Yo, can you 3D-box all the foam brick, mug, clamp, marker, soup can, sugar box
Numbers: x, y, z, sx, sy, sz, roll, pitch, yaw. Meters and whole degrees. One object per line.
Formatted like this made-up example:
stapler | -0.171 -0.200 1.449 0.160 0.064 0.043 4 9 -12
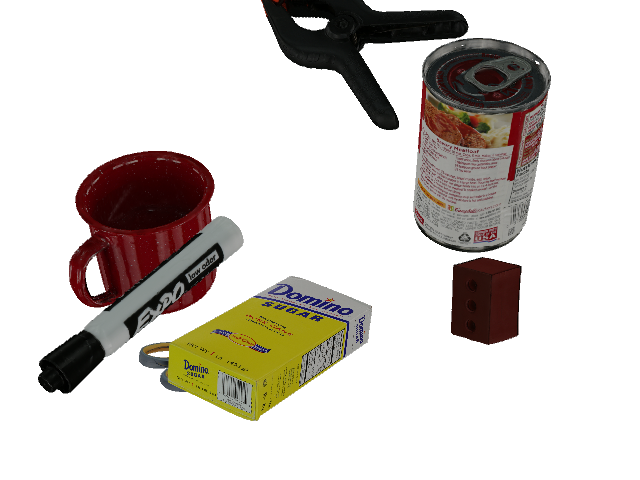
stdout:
foam brick | 0.172 0.062 1.108 0.051 0.078 0.053 -14 20 -42
mug | -0.123 0.004 0.732 0.093 0.081 0.117 24 47 29
clamp | 0.032 -0.171 0.873 0.172 0.120 0.039 37 -23 22
marker | -0.080 0.028 0.482 0.020 0.020 0.120 0 32 45
soup can | 0.088 -0.052 0.598 0.068 0.102 0.068 0 43 0
sugar box | -0.040 0.087 0.922 0.093 0.048 0.175 20 30 28

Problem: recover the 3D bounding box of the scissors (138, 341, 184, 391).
scissors | -0.100 0.139 1.190 0.201 0.016 0.096 3 25 -15
